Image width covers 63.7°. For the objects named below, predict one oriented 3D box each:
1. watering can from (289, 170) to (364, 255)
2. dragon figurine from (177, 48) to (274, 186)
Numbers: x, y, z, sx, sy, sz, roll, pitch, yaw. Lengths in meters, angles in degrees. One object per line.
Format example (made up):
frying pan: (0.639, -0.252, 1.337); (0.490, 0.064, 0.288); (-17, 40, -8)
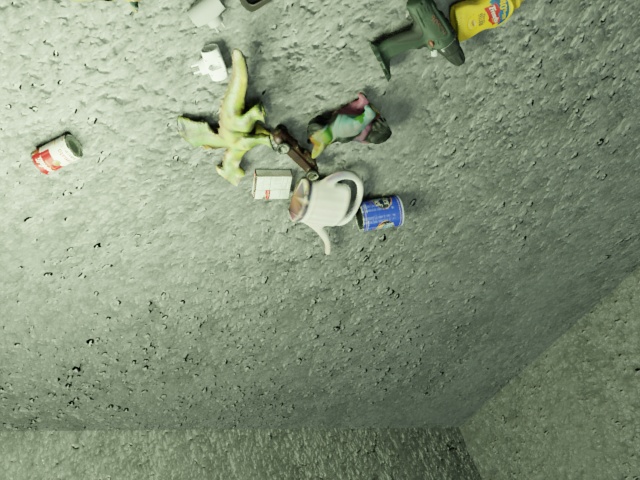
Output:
watering can: (0.005, -0.082, 1.627); (0.224, 0.106, 0.340); (7, 129, -23)
dragon figurine: (-0.253, -0.298, 1.335); (0.242, 0.125, 0.401); (-12, 138, 5)
